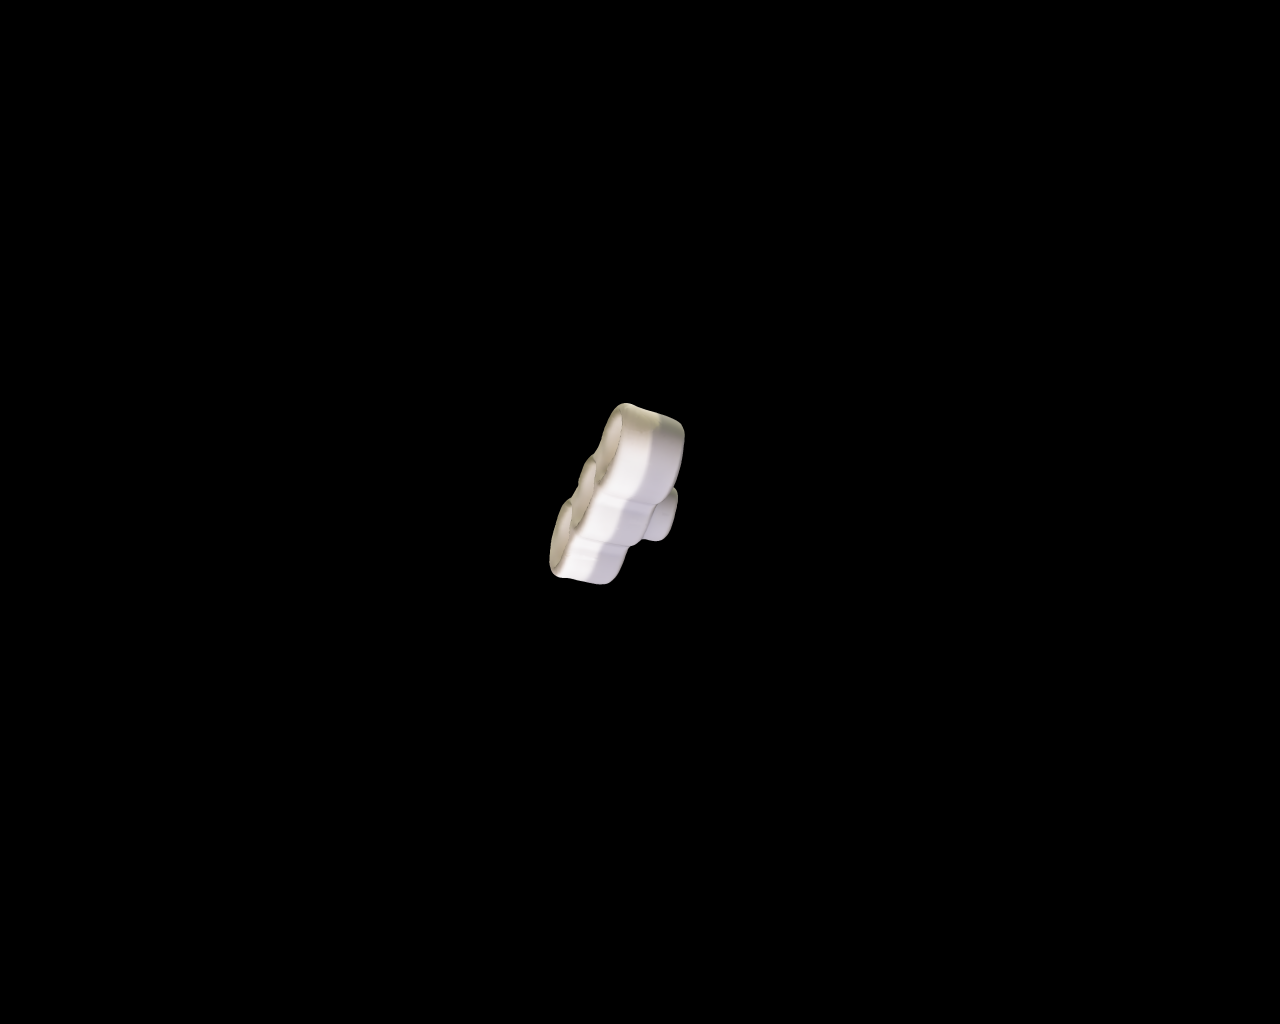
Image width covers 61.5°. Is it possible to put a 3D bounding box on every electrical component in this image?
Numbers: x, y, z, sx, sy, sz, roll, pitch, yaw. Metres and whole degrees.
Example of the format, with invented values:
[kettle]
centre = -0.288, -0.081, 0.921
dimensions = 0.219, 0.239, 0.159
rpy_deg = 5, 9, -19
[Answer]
[electrical component]
centre = 0.001, -0.003, 0.650
dimensions = 0.074, 0.052, 0.138
rpy_deg = 14, -42, -16
